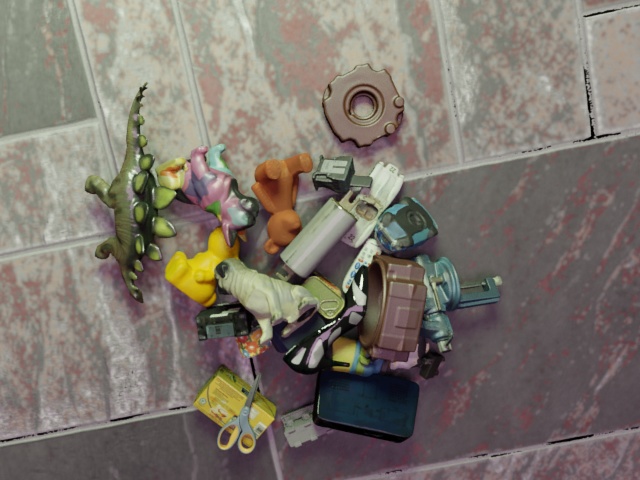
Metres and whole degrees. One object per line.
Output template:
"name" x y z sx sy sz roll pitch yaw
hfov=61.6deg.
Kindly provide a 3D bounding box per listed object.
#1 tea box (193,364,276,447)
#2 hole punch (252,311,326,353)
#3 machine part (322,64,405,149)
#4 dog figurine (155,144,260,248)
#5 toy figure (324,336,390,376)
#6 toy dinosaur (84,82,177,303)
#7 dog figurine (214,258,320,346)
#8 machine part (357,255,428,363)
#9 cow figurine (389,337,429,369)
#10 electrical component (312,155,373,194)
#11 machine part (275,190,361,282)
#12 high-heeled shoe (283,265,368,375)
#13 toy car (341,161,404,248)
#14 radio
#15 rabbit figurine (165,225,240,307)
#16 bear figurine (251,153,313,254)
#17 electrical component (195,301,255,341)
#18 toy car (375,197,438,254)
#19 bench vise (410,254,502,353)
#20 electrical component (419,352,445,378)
"tea box" -0.196 0.384 1.248 0.169 0.068 0.098 41 97 -5
"hole punch" -0.063 0.181 1.187 0.142 0.092 0.115 -35 100 -21
"machine part" 0.092 -0.286 1.152 0.179 0.056 0.179 0 98 1
"dog figurine" -0.230 -0.083 1.134 0.192 0.108 0.219 -21 90 19
"toy figure" 0.063 0.257 1.188 0.180 0.089 0.082 18 132 0
"toy dinosaur" -0.385 -0.083 1.114 0.199 0.105 0.470 11 110 34
"dog figurine" -0.110 0.100 1.120 0.191 0.172 0.121 51 122 23
"machine part" 0.142 0.136 1.114 0.087 0.201 0.200 9 95 -8
"cow figurine" 0.206 0.209 1.221 0.098 0.068 0.167 5 100 -4
"electrical component" 0.049 -0.137 1.141 0.119 0.047 0.075 10 55 20
"machine part" -0.002 -0.003 1.137 0.079 0.079 0.243 40 96 -6
"high-heeled shoe" 0.014 0.162 1.120 0.145 0.086 0.248 12 90 -6
"toy car" 0.109 -0.077 1.183 0.073 0.056 0.201 32 98 -4
"radio" 0.102 0.368 1.211 0.230 0.073 0.131 12 58 -1
"rabbit figurine" -0.234 0.052 1.177 0.162 0.122 0.173 37 81 -8
"bear figurine" -0.075 -0.074 1.149 0.120 0.132 0.195 -13 92 -32
"electrical component" -0.209 0.179 1.184 0.115 0.134 0.058 -8 98 3
"toy car" 0.173 -0.016 1.163 0.109 0.161 0.103 50 136 9
"bench vise" 0.292 0.127 1.160 0.241 0.224 0.128 -7 143 -13
"electrical component" 0.253 0.288 1.229 0.021 0.094 0.063 29 100 38
